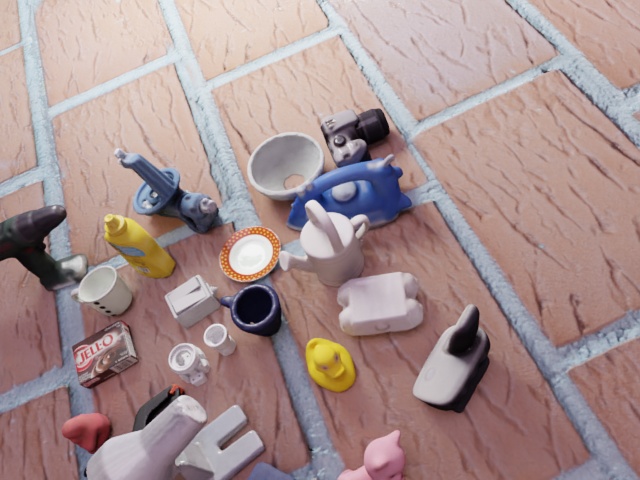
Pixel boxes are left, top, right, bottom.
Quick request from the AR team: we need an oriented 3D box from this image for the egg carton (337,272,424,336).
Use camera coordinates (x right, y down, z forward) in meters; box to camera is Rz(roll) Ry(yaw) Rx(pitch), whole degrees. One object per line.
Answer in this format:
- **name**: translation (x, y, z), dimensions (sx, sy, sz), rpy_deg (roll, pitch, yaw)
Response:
- **egg carton**: translation (0.106, 0.116, 1.020), dimensions (0.150, 0.069, 0.107), rpy_deg (-10, 58, 9)

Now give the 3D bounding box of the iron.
- **iron**: translation (0.041, -0.093, 1.118), dimensions (0.258, 0.142, 0.118), rpy_deg (-15, 57, 6)

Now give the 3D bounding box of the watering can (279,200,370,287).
- **watering can**: translation (0.011, 0.005, 1.036), dimensions (0.100, 0.194, 0.173), rpy_deg (30, 71, 28)

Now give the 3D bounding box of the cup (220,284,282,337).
- **cup**: translation (-0.119, 0.137, 1.051), dimensions (0.117, 0.095, 0.092), rpy_deg (9, 63, 19)

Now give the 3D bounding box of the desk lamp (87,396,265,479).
- **desk lamp**: translation (-0.221, 0.328, 0.892), dimensions (0.203, 0.214, 0.117), rpy_deg (-38, 58, -9)

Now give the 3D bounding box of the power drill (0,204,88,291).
- **power drill**: translation (-0.574, 0.019, 1.172), dimensions (0.229, 0.209, 0.075), rpy_deg (-18, 57, 4)

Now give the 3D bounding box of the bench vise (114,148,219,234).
- **bench vise**: translation (-0.310, -0.113, 1.175), dimensions (0.207, 0.220, 0.121), rpy_deg (-2, 60, 14)

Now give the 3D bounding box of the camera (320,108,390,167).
- **camera**: translation (0.080, -0.222, 1.210), dimensions (0.137, 0.101, 0.143), rpy_deg (-23, 57, 1)

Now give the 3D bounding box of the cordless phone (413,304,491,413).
- **cordless phone**: translation (0.203, 0.180, 0.887), dimensions (0.094, 0.185, 0.148), rpy_deg (22, 68, 25)

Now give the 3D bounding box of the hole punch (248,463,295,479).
- **hole punch**: translation (-0.085, 0.408, 0.882), dimensions (0.100, 0.091, 0.109), rpy_deg (17, 66, 23)

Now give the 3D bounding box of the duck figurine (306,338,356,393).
- **duck figurine**: translation (0.011, 0.205, 0.981), dimensions (0.077, 0.086, 0.104), rpy_deg (-38, 58, -9)

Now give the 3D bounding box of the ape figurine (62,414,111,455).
- **ape figurine**: translation (-0.419, 0.338, 1.011), dimensions (0.076, 0.092, 0.077), rpy_deg (-34, 57, -6)

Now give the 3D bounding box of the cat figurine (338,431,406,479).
- **cat figurine**: translation (0.080, 0.346, 0.860), dimensions (0.128, 0.118, 0.067), rpy_deg (-31, 57, -5)

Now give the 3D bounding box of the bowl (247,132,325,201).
- **bowl**: translation (-0.065, -0.143, 1.216), dimensions (0.167, 0.075, 0.167), rpy_deg (-6, 59, 11)
